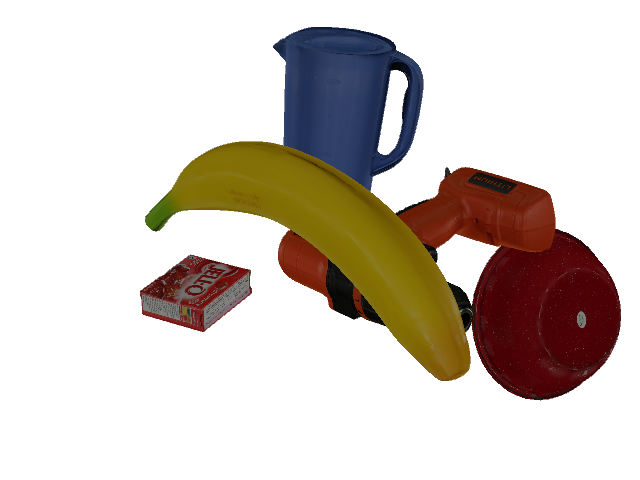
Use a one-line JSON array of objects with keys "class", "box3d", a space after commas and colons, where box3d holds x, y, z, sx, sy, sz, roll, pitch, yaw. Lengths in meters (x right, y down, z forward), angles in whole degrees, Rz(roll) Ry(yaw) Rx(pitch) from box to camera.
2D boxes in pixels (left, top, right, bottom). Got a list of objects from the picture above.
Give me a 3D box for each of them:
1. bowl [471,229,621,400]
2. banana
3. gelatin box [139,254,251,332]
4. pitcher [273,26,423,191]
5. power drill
[{"class": "bowl", "box3d": [0.220, 0.070, 0.977, 0.161, 0.162, 0.055, 0, 1, -25]}, {"class": "banana", "box3d": [-0.002, -0.004, 0.521, 0.198, 0.070, 0.037, 26, 23, 31]}, {"class": "gelatin box", "box3d": [-0.120, 0.049, 1.040, 0.073, 0.030, 0.089, 13, 31, 26]}, {"class": "pitcher", "box3d": [0.025, -0.132, 1.312, 0.144, 0.243, 0.149, -8, 27, -27]}, {"class": "power drill", "box3d": [0.088, 0.006, 0.799, 0.187, 0.057, 0.185, -22, 30, -34]}]
